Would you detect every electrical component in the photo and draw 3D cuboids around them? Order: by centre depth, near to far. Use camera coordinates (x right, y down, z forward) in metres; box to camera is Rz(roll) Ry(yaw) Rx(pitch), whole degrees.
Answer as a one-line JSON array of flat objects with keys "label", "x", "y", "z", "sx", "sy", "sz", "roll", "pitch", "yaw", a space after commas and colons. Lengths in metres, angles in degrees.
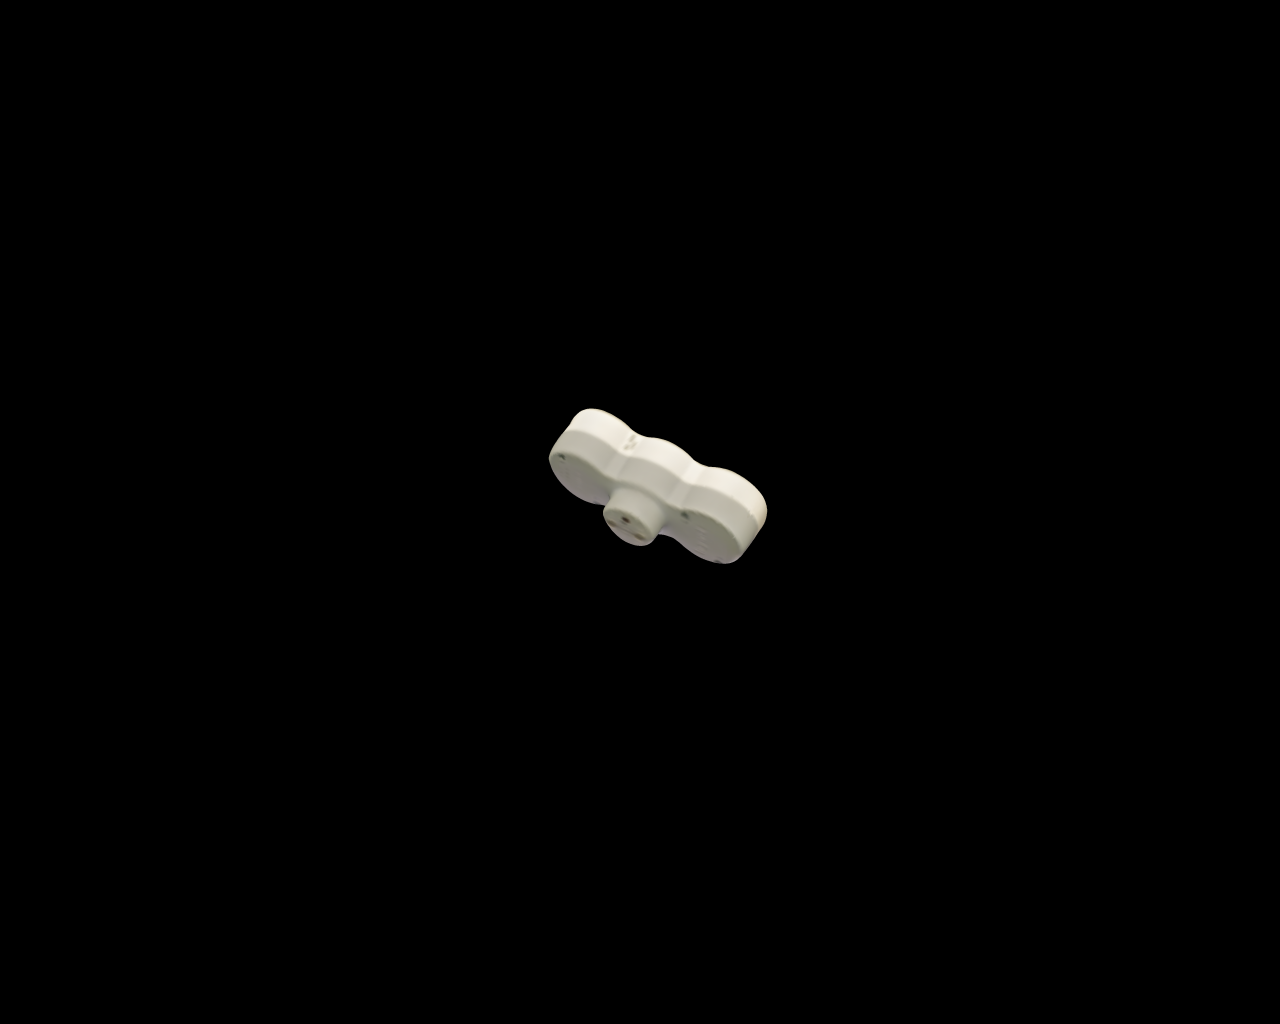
[{"label": "electrical component", "x": 0.001, "y": -0.003, "z": 0.650, "sx": 0.138, "sy": 0.074, "sz": 0.052, "roll": 26, "pitch": -30, "yaw": 17}]
